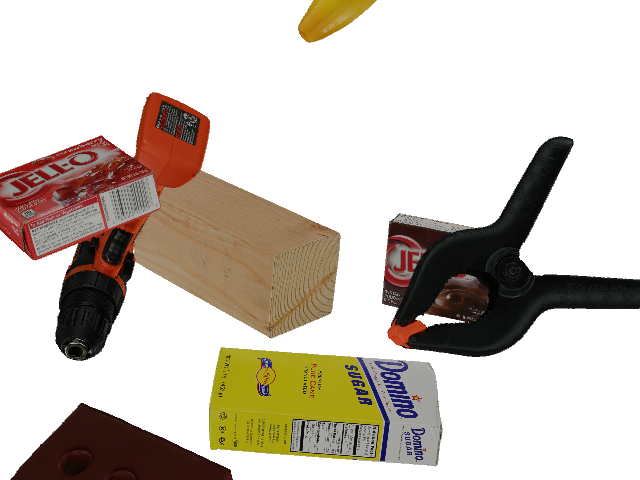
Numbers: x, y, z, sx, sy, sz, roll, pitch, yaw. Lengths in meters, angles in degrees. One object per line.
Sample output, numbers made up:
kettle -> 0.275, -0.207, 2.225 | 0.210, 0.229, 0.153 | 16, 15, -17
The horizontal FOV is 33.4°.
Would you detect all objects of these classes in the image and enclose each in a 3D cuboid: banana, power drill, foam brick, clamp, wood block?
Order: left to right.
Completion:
power drill -> -0.158, -0.014, 0.870 | 0.057, 0.188, 0.184 | 25, 30, -18
foam brick -> -0.077, 0.112, 0.429 | 0.078, 0.051, 0.052 | 18, 44, 23
wood block -> -0.088, 0.008, 1.072 | 0.206, 0.090, 0.090 | 25, 30, 37
banana -> 0.043, -0.223, 0.794 | 0.070, 0.197, 0.037 | -9, -42, 40
clamp -> 0.125, 0.027, 0.662 | 0.171, 0.120, 0.039 | -38, -12, -8

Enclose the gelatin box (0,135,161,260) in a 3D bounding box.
gelatin box -> -0.154, -0.028, 0.653 | 0.089, 0.030, 0.073 | -25, 35, -27

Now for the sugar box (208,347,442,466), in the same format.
sugar box -> 0.004, 0.128, 0.839 | 0.176, 0.048, 0.093 | 2, 26, 0

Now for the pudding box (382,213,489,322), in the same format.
pudding box -> 0.121, 0.028, 1.066 | 0.114, 0.090, 0.039 | 10, 22, 18
